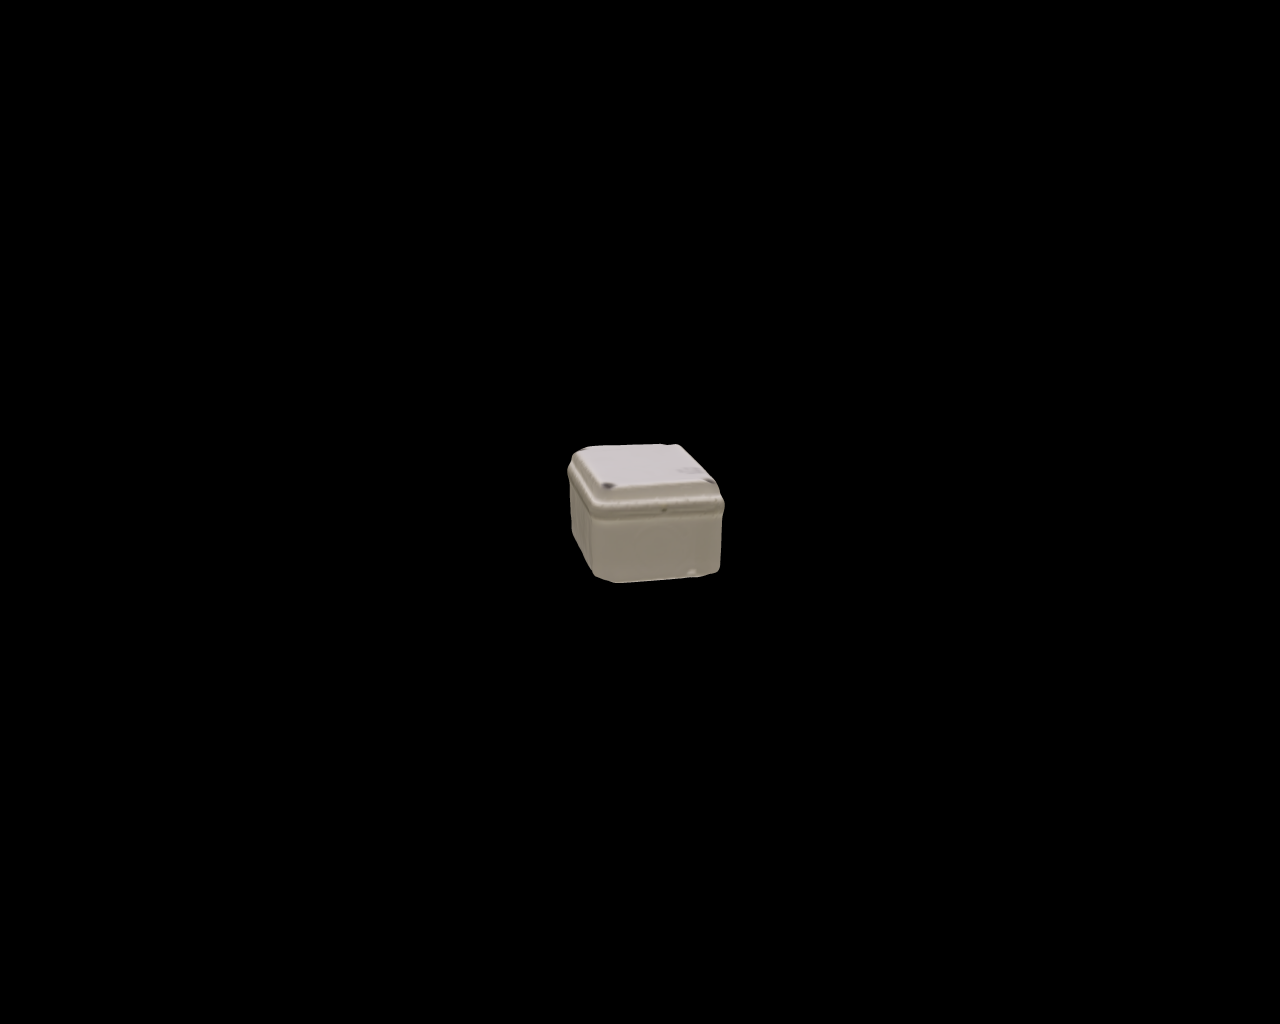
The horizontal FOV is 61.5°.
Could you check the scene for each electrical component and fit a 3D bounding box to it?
[{"bbox_3d":[0.001,-0.003,0.650,0.078,0.057,0.113,-3,16,-11],"label":"electrical component"}]
